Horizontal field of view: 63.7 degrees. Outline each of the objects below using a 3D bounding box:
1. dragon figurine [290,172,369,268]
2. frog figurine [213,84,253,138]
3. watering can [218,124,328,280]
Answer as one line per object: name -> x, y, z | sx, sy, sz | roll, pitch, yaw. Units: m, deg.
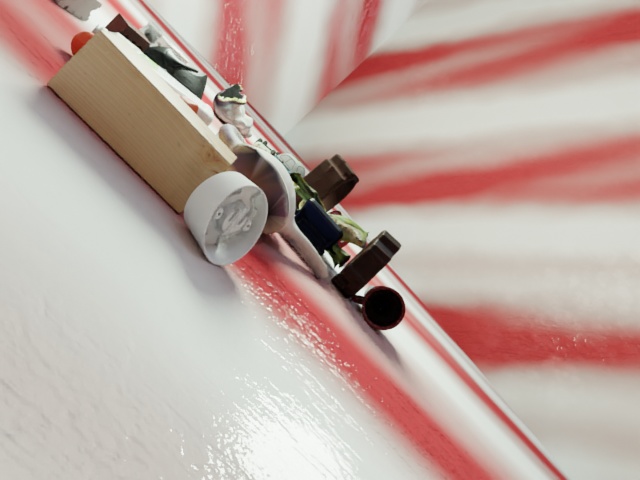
dragon figurine -> 0.004, -0.061, 1.211 | 0.243, 0.123, 0.407 | 48, -9, 1
frog figurine -> -0.277, -0.396, 1.642 | 0.139, 0.124, 0.155 | 42, -34, 35
watering can -> -0.081, -0.059, 0.914 | 0.346, 0.104, 0.226 | 57, 7, -6
